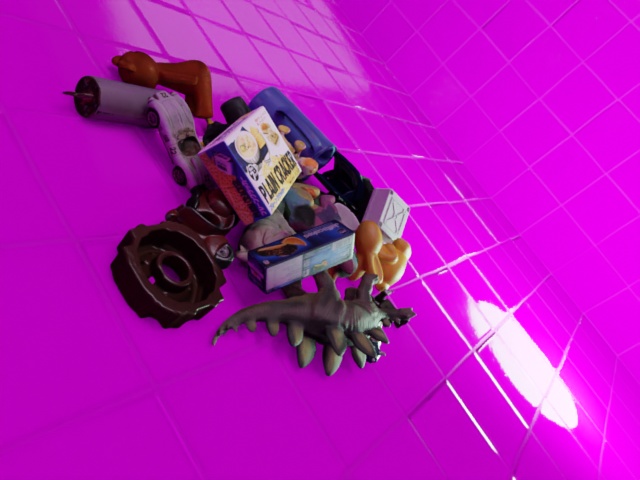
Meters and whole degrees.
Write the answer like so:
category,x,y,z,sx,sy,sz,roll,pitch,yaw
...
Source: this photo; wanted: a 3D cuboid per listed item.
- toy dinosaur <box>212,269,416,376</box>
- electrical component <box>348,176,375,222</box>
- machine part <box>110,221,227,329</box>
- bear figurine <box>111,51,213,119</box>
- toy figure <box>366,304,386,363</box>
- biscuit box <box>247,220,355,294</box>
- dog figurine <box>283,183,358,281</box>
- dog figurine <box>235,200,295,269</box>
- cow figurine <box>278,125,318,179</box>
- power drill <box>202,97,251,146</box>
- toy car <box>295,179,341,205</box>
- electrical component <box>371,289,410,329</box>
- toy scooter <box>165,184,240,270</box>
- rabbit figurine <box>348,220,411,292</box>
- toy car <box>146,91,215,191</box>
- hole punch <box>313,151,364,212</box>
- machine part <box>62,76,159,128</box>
category,x,y,z,sx,sy,sz,roll,pitch,yaw
toy dinosaur,0.008,0.142,0.994,0.471,0.105,0.199,8,46,-33
electrical component,0.113,-0.087,1.438,0.058,0.115,0.134,12,43,-46
machine part,-0.232,0.052,0.829,0.179,0.056,0.179,34,32,-25
bear figurine,-0.331,-0.326,1.132,0.196,0.131,0.120,-9,25,-31
toy figure,0.101,0.195,1.121,0.154,0.064,0.057,-89,169,-47
biscuit box,-0.031,0.026,0.968,0.203,0.059,0.063,-21,40,-33
dog figurine,-0.002,-0.004,1.179,0.191,0.108,0.219,18,42,-45
dog figurine,-0.123,-0.021,1.057,0.172,0.121,0.191,14,29,-51
cow figurine,-0.076,-0.194,1.294,0.068,0.098,0.167,-21,59,-36
power drill,-0.162,-0.200,1.184,0.231,0.086,0.207,64,25,-11
toy car,-0.004,-0.100,1.351,0.202,0.053,0.089,22,20,-47
electrical component,0.164,0.162,1.266,0.102,0.045,0.078,56,27,14
toy scooter,-0.209,-0.040,0.963,0.135,0.075,0.184,32,36,-27
rabbit figurine,0.124,0.034,1.284,0.162,0.122,0.173,-59,139,-31
toy car,-0.263,-0.187,1.027,0.073,0.056,0.201,-35,108,-48
hole punch,0.060,-0.154,1.384,0.142,0.092,0.115,46,6,30
machine part,-0.365,-0.256,1.010,0.243,0.079,0.079,-8,61,-57
